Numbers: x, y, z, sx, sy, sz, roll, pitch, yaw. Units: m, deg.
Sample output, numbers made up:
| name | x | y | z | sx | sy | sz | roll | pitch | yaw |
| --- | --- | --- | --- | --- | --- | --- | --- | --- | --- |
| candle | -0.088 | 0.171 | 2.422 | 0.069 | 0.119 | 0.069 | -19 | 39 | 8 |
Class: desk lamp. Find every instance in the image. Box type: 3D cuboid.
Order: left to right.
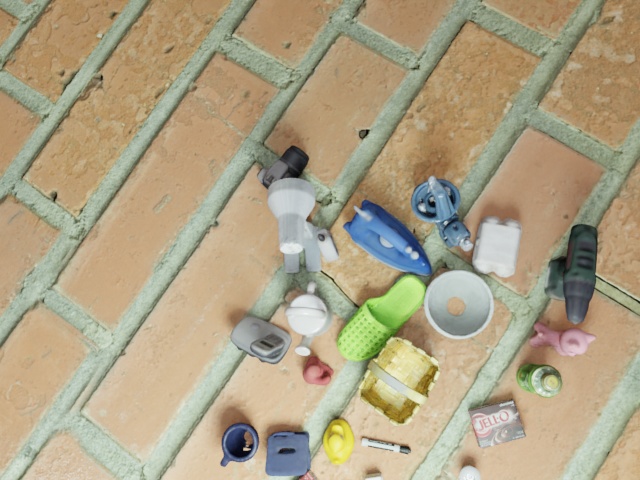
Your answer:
| name | x | y | z | sx | sy | sz | roll | pitch | yaw |
| --- | --- | --- | --- | --- | --- | --- | --- | --- | --- |
| desk lamp | -0.059 | -0.032 | 1.434 | 0.118 | 0.214 | 0.203 | -6 | 79 | 8 |

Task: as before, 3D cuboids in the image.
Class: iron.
| name | x | y | z | sx | sy | sz | roll | pitch | yaw |
| --- | --- | --- | --- | --- | --- | --- | --- | --- | --- |
| iron | 0.180 | -0.001 | 1.430 | 0.258 | 0.141 | 0.119 | 37 | 87 | 13 |

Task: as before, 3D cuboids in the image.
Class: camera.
| name | x | y | z | sx | sy | sz | roll | pitch | yaw |
| --- | --- | --- | --- | --- | --- | --- | --- | --- | --- |
| camera | -0.079 | -0.176 | 1.522 | 0.143 | 0.101 | 0.137 | 35 | 86 | 13 |

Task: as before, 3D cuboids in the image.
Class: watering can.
| name | x | y | z | sx | sy | sz | roll | pitch | yaw |
| --- | --- | --- | --- | --- | --- | --- | --- | --- | --- |
| watering can | -0.028 | 0.190 | 1.398 | 0.101 | 0.194 | 0.173 | -17 | 77 | 5 |

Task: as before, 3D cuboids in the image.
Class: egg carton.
| name | x | y | z | sx | sy | sz | roll | pitch | yaw |
| --- | --- | --- | --- | --- | --- | --- | --- | --- | --- |
| egg carton | 0.440 | 0.016 | 1.425 | 0.107 | 0.069 | 0.150 | 10 | 81 | 10 |

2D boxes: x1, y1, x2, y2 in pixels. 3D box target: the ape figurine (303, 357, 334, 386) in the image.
| name | x | y | z | sx | sy | sz | roll | pitch | yaw |
| --- | --- | --- | --- | --- | --- | --- | --- | --- | --- |
| ape figurine | -0.011 | 0.328 | 1.422 | 0.076 | 0.092 | 0.078 | -18 | 77 | 5 |

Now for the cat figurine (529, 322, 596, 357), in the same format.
| name | x | y | z | sx | sy | sz | roll | pitch | yaw |
| --- | --- | --- | --- | --- | --- | --- | --- | --- | --- |
| cat figurine | 0.568 | 0.233 | 1.340 | 0.127 | 0.118 | 0.067 | 13 | 82 | 11 |

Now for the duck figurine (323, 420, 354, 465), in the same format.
| name | x | y | z | sx | sy | sz | roll | pitch | yaw |
| --- | --- | --- | --- | --- | --- | --- | --- | --- | --- |
| duck figurine | 0.042 | 0.493 | 1.386 | 0.077 | 0.086 | 0.104 | 2 | 80 | 9 |

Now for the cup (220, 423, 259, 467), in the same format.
| name | x | y | z | sx | sy | sz | roll | pitch | yaw |
| --- | --- | --- | --- | --- | --- | --- | --- | --- | --- |
| cup | -0.194 | 0.506 | 1.414 | 0.091 | 0.095 | 0.118 | 37 | 87 | 13 |

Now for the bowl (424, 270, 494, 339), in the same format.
| name | x | y | z | sx | sy | sz | roll | pitch | yaw |
| --- | --- | --- | --- | --- | --- | --- | --- | --- | --- |
| bowl | 0.339 | 0.160 | 1.410 | 0.167 | 0.075 | 0.167 | -2 | 79 | 8 |

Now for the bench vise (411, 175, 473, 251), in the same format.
| name | x | y | z | sx | sy | sz | roll | pitch | yaw |
| --- | --- | --- | --- | --- | --- | --- | --- | --- | --- |
| bench vise | 0.309 | -0.078 | 1.385 | 0.207 | 0.220 | 0.121 | 38 | 87 | 13 |

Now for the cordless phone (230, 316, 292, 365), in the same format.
| name | x | y | z | sx | sy | sz | roll | pitch | yaw |
| --- | --- | --- | --- | --- | --- | --- | --- | --- | --- |
| cordless phone | -0.157 | 0.247 | 1.411 | 0.147 | 0.185 | 0.094 | 21 | 83 | 12 |

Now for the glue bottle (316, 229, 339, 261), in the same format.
| name | x | y | z | sx | sy | sz | roll | pitch | yaw |
| --- | --- | --- | --- | --- | --- | --- | --- | --- | --- |
| glue bottle | 0.013 | 0.005 | 1.437 | 0.037 | 0.173 | 0.078 | -19 | 77 | 5 |

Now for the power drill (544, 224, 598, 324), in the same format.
| name | x | y | z | sx | sy | sz | roll | pitch | yaw |
| --- | --- | --- | --- | --- | --- | --- | --- | --- | --- |
| power drill | 0.582 | 0.086 | 1.319 | 0.075 | 0.208 | 0.230 | 10 | 81 | 11 |

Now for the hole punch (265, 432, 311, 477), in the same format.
| name | x | y | z | sx | sy | sz | roll | pitch | yaw |
| --- | --- | --- | --- | --- | --- | --- | --- | --- | --- |
| hole punch | -0.080 | 0.520 | 1.396 | 0.108 | 0.091 | 0.101 | -5 | 79 | 8 |
